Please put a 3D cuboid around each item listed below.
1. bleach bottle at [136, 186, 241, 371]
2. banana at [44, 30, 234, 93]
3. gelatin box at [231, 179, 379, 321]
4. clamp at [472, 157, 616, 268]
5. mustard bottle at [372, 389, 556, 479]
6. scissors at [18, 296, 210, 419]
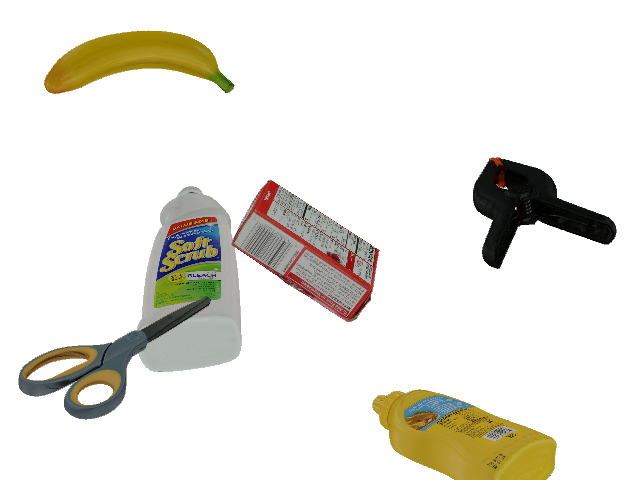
[{"bbox_3d":[-0.138,0.025,1.104,0.102,0.068,0.251,-6,37,-5],"label":"bleach bottle"},{"bbox_3d":[-0.181,-0.177,1.054,0.197,0.070,0.037,-7,-39,-30],"label":"banana"},{"bbox_3d":[-0.008,0.005,0.667,0.089,0.030,0.073,34,18,-6],"label":"gelatin box"},{"bbox_3d":[0.200,-0.032,0.998,0.120,0.039,0.171,-3,33,0],"label":"clamp"},{"bbox_3d":[0.124,0.188,1.033,0.096,0.058,0.192,-17,24,-40],"label":"mustard bottle"},{"bbox_3d":[-0.156,0.100,0.914,0.201,0.016,0.096,-17,38,-34],"label":"scissors"}]
